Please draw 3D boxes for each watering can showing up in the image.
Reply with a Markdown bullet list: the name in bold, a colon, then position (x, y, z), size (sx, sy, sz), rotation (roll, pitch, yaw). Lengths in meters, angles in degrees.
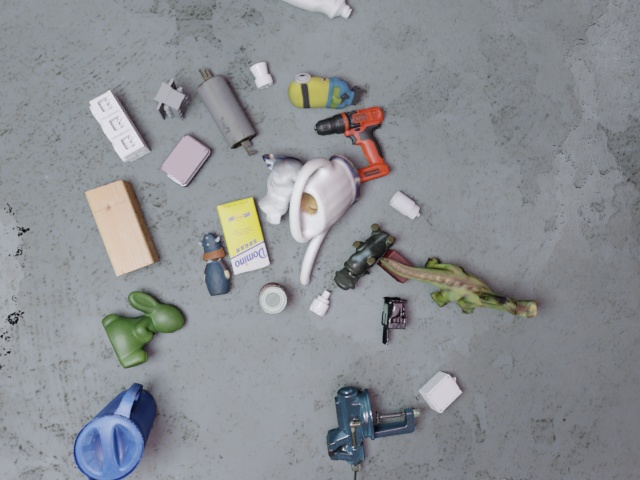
- **watering can**: position (0.004, -0.063, 1.259), size (0.228, 0.105, 0.339), rotation (-42, 145, -37)

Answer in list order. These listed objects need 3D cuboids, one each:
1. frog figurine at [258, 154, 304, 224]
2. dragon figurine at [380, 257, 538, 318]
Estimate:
- **frog figurine**: position (-0.088, -0.119, 1.250), size (0.123, 0.136, 0.161), rotation (-2, 82, -13)
- **dragon figurine**: position (0.363, 0.119, 1.240), size (0.408, 0.243, 0.123), rotation (17, 85, -27)
